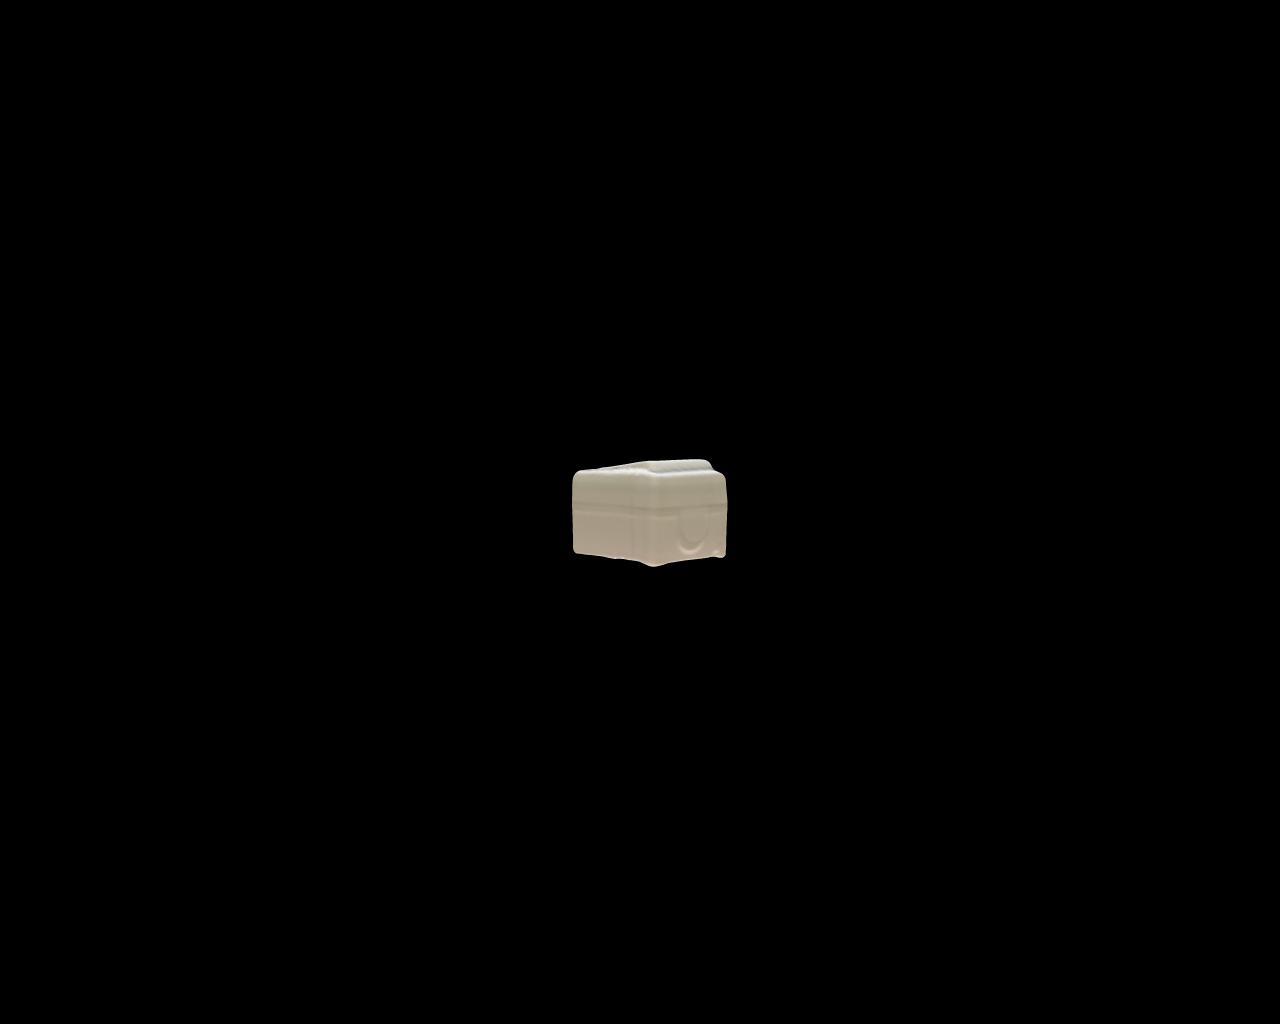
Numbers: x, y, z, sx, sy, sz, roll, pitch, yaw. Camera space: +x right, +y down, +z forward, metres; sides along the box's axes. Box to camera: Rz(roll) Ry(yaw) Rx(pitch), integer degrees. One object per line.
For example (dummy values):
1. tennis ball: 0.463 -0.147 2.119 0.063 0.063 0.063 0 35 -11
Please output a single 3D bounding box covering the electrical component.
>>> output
1. electrical component: 0.001 -0.003 0.650 0.062 0.061 0.096 -4 6 -39
